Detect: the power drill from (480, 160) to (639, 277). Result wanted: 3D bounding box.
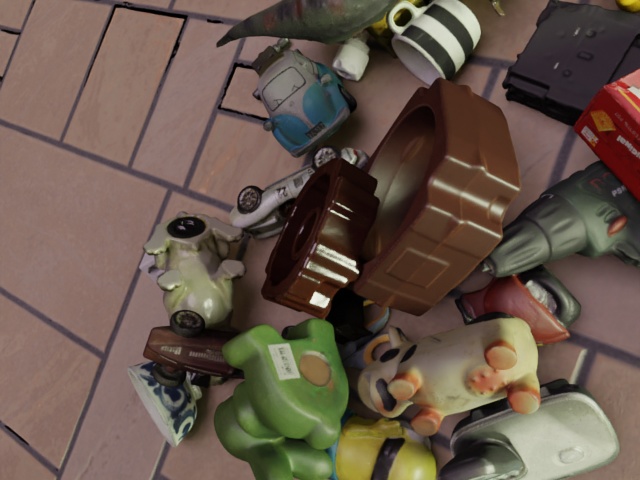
[{"bbox_3d":[0.291,0.021,0.489,0.232,0.086,0.207,-37,65,-14],"label":"power drill"}]

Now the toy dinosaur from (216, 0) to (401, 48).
[{"bbox_3d":[0.042,-0.300,0.596,0.405,0.131,0.192,-39,46,26],"label":"toy dinosaur"}]

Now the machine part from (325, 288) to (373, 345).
[{"bbox_3d":[0.021,0.063,0.644,0.084,0.039,0.139,-24,42,10],"label":"machine part"}]

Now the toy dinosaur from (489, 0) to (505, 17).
[{"bbox_3d":[0.291,-0.450,0.581,0.199,0.105,0.471,40,95,35],"label":"toy dinosaur"}]

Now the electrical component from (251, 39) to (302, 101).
[{"bbox_3d":[-0.070,-0.250,0.782,0.094,0.021,0.063,-43,64,13],"label":"electrical component"}]

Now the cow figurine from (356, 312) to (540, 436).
[{"bbox_3d":[0.118,0.125,0.533,0.195,0.127,0.085,-28,97,32],"label":"cow figurine"}]

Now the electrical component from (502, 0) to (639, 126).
[{"bbox_3d":[0.283,-0.186,0.576,0.134,0.058,0.115,30,96,28],"label":"electrical component"}]

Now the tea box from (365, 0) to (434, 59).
[{"bbox_3d":[0.122,-0.329,0.679,0.169,0.068,0.098,-43,64,13],"label":"tea box"}]

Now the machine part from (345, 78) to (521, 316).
[{"bbox_3d":[0.104,-0.041,0.547,0.201,0.087,0.201,-84,20,-44],"label":"machine part"}]

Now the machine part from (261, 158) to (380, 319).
[{"bbox_3d":[-0.001,-0.002,0.577,0.056,0.179,0.179,25,92,-16],"label":"machine part"}]

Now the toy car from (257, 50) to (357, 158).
[{"bbox_3d":[-0.028,-0.189,0.682,0.109,0.102,0.162,-33,39,18],"label":"toy car"}]

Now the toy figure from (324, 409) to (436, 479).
[{"bbox_3d":[0.039,0.236,0.597,0.180,0.082,0.089,1,77,25],"label":"toy figure"}]

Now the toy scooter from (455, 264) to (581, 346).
[{"bbox_3d":[0.170,0.051,0.574,0.135,0.075,0.184,-44,63,16],"label":"toy scooter"}]

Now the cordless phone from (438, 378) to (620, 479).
[{"bbox_3d":[0.182,0.181,0.480,0.147,0.184,0.089,-27,65,20],"label":"cordless phone"}]

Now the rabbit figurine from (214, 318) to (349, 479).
[{"bbox_3d":[-0.044,0.182,0.564,0.170,0.121,0.159,-47,64,37],"label":"rabbit figurine"}]

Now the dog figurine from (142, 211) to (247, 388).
[{"bbox_3d":[-0.158,0.077,0.703,0.121,0.190,0.172,-2,39,-9],"label":"dog figurine"}]

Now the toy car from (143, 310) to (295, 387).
[{"bbox_3d":[-0.101,0.138,0.629,0.089,0.202,0.053,-63,30,23],"label":"toy car"}]

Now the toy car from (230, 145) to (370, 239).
[{"bbox_3d":[-0.024,-0.059,0.692,0.202,0.073,0.056,-24,66,20],"label":"toy car"}]

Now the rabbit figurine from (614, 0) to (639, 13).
[{"bbox_3d":[0.337,-0.306,0.510,0.162,0.173,0.122,-27,73,14],"label":"rabbit figurine"}]
